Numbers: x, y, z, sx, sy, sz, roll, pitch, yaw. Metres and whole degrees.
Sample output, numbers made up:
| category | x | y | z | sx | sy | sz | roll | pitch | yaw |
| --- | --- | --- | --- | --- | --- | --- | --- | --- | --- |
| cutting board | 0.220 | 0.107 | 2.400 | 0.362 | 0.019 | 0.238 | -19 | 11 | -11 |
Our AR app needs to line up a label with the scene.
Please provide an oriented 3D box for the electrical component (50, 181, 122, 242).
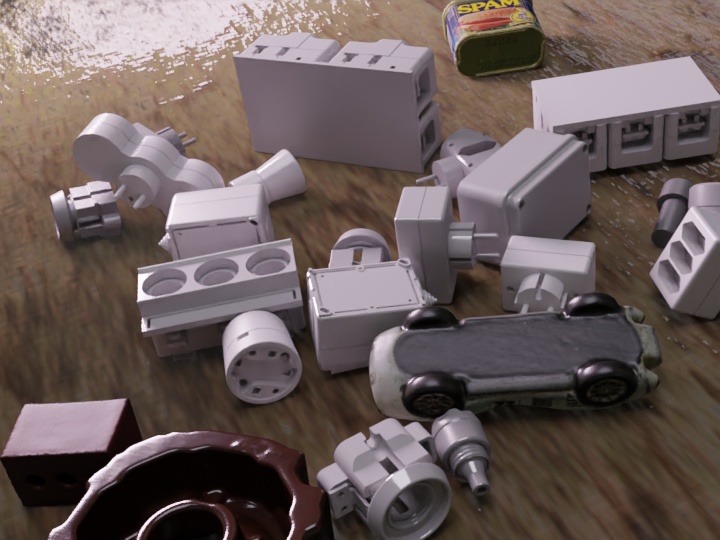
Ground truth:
| category | x | y | z | sx | sy | sz | roll | pitch | yaw |
| --- | --- | --- | --- | --- | --- | --- | --- | --- | --- |
| electrical component | -0.255 | -0.053 | 0.996 | 0.055 | 0.048 | 0.066 | -13 | 36 | -17 |

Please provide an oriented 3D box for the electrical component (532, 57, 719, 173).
| category | x | y | z | sx | sy | sz | roll | pitch | yaw |
| --- | --- | --- | --- | --- | --- | --- | --- | --- | --- |
| electrical component | 0.241 | -0.137 | 0.984 | 0.150 | 0.061 | 0.089 | -9 | 36 | 1 |

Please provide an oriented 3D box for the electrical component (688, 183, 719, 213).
| category | x | y | z | sx | sy | sz | roll | pitch | yaw |
| --- | --- | --- | --- | --- | --- | --- | --- | --- | --- |
| electrical component | 0.319 | -0.027 | 0.822 | 0.138 | 0.073 | 0.052 | 1 | -7 | 37 |

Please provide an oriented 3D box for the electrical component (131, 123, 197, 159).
| category | x | y | z | sx | sy | sz | roll | pitch | yaw |
| --- | --- | --- | --- | --- | --- | --- | --- | --- | --- |
| electrical component | -0.199 | -0.117 | 1.066 | 0.077 | 0.047 | 0.066 | -31 | 42 | -27 |

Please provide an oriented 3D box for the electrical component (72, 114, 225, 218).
| category | x | y | z | sx | sy | sz | roll | pitch | yaw |
| --- | --- | --- | --- | --- | --- | --- | --- | --- | --- |
| electrical component | -0.198 | -0.081 | 0.974 | 0.138 | 0.052 | 0.073 | 28 | 41 | -5 |

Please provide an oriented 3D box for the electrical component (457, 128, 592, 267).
| category | x | y | z | sx | sy | sz | roll | pitch | yaw |
| --- | --- | --- | --- | --- | --- | --- | --- | --- | --- |
| electrical component | 0.138 | -0.058 | 0.889 | 0.057 | 0.078 | 0.113 | 19 | 45 | 37 |

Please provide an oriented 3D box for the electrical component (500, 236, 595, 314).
| category | x | y | z | sx | sy | sz | roll | pitch | yaw |
| --- | --- | --- | --- | --- | --- | --- | --- | --- | --- |
| electrical component | 0.139 | 0.017 | 0.813 | 0.066 | 0.047 | 0.076 | 6 | 39 | 20 |

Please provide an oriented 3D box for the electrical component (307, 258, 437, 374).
| category | x | y | z | sx | sy | sz | roll | pitch | yaw |
| --- | --- | --- | --- | --- | --- | --- | --- | --- | --- |
| electrical component | 0.011 | 0.035 | 0.811 | 0.096 | 0.061 | 0.061 | -6 | 36 | -8 |

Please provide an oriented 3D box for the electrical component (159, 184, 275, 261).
| category | x | y | z | sx | sy | sz | roll | pitch | yaw |
| --- | --- | --- | --- | --- | --- | --- | --- | --- | --- |
| electrical component | -0.125 | -0.033 | 0.925 | 0.096 | 0.061 | 0.061 | -6 | 37 | 4 |

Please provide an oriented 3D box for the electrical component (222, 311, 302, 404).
| category | x | y | z | sx | sy | sz | roll | pitch | yaw |
| --- | --- | --- | --- | --- | --- | --- | --- | --- | --- |
| electrical component | -0.074 | 0.063 | 0.794 | 0.055 | 0.055 | 0.047 | -14 | 33 | -7 |

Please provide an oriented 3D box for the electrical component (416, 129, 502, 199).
| category | x | y | z | sx | sy | sz | roll | pitch | yaw |
| --- | --- | --- | --- | --- | --- | --- | --- | --- | --- |
| electrical component | 0.091 | -0.086 | 0.964 | 0.079 | 0.043 | 0.077 | -19 | 38 | -12 |

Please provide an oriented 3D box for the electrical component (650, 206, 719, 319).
| category | x | y | z | sx | sy | sz | roll | pitch | yaw |
| --- | --- | --- | --- | --- | --- | --- | --- | --- | --- |
| electrical component | 0.270 | -0.001 | 0.800 | 0.077 | 0.065 | 0.047 | 13 | 32 | -20 |

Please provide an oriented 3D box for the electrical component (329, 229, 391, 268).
| category | x | y | z | sx | sy | sz | roll | pitch | yaw |
| --- | --- | --- | --- | --- | --- | --- | --- | --- | --- |
| electrical component | 0.000 | 0.000 | 0.869 | 0.066 | 0.048 | 0.055 | -3 | 44 | 8 |

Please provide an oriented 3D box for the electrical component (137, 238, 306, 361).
| category | x | y | z | sx | sy | sz | roll | pitch | yaw |
| --- | --- | --- | --- | --- | --- | --- | --- | --- | --- |
| electrical component | -0.107 | 0.024 | 0.844 | 0.121 | 0.063 | 0.078 | -11 | 37 | -3 |

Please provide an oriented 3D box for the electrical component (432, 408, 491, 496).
| category | x | y | z | sx | sy | sz | roll | pitch | yaw |
| --- | --- | --- | --- | --- | --- | --- | --- | --- | --- |
| electrical component | 0.069 | 0.121 | 0.700 | 0.035 | 0.035 | 0.061 | -14 | 39 | -7 |

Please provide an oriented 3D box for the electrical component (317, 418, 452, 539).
| category | x | y | z | sx | sy | sz | roll | pitch | yaw |
| --- | --- | --- | --- | --- | --- | --- | --- | --- | --- |
| electrical component | 0.021 | 0.135 | 0.673 | 0.078 | 0.058 | 0.057 | -24 | 36 | -19 |

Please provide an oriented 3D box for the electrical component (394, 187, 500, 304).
| category | x | y | z | sx | sy | sz | roll | pitch | yaw |
| --- | --- | --- | --- | --- | --- | --- | --- | --- | --- |
| electrical component | 0.072 | -0.019 | 0.845 | 0.076 | 0.083 | 0.047 | 1 | 38 | 13 |

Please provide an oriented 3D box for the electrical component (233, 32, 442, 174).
| category | x | y | z | sx | sy | sz | roll | pitch | yaw |
| --- | --- | --- | --- | --- | --- | --- | --- | --- | --- |
| electrical component | -0.018 | -0.165 | 1.042 | 0.186 | 0.105 | 0.060 | 10 | 41 | 24 |

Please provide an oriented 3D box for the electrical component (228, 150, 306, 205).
| category | x | y | z | sx | sy | sz | roll | pitch | yaw |
| --- | --- | --- | --- | --- | --- | --- | --- | --- | --- |
| electrical component | -0.088 | -0.078 | 0.996 | 0.065 | 0.044 | 0.044 | -29 | 40 | -17 |
